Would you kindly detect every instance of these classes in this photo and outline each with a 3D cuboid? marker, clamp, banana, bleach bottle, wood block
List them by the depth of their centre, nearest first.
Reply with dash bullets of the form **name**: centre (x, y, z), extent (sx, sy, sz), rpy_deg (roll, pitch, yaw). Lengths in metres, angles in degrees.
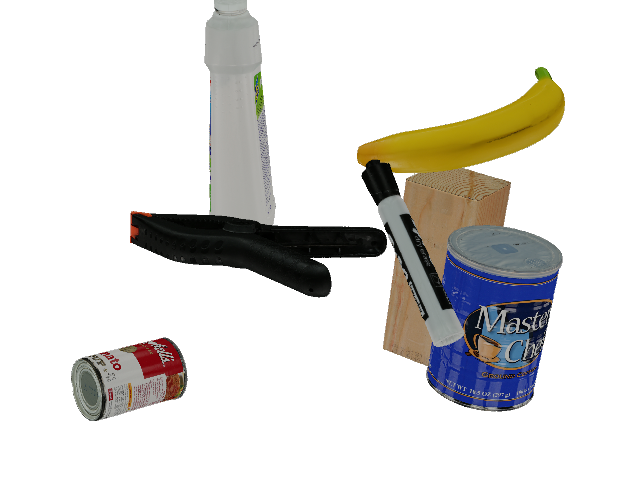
- **marker**: centre (0.052, 0.005, 0.627), extent (0.020, 0.121, 0.020), rpy_deg (-19, -22, -8)
- **banana**: centre (0.125, -0.086, 0.840), extent (0.197, 0.037, 0.070), rpy_deg (-23, 29, -24)
- **clamp**: centre (-0.061, 0.005, 0.855), extent (0.210, 0.036, 0.164), rpy_deg (7, 12, 11)
- **bleach bottle**: centre (-0.083, -0.128, 1.062), extent (0.068, 0.251, 0.102), rpy_deg (-1, 29, 0)
- **wood block**: centre (0.140, 0.030, 1.192), extent (0.090, 0.206, 0.090), rpy_deg (19, 25, 28)

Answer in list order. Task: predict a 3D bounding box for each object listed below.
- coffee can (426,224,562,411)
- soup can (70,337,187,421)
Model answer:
- **coffee can**: centre (0.157, 0.069, 0.976), extent (0.103, 0.140, 0.103), rpy_deg (5, 23, -3)
- **soup can**: centre (-0.201, 0.145, 1.119), extent (0.102, 0.068, 0.069), rpy_deg (-11, 7, -40)
